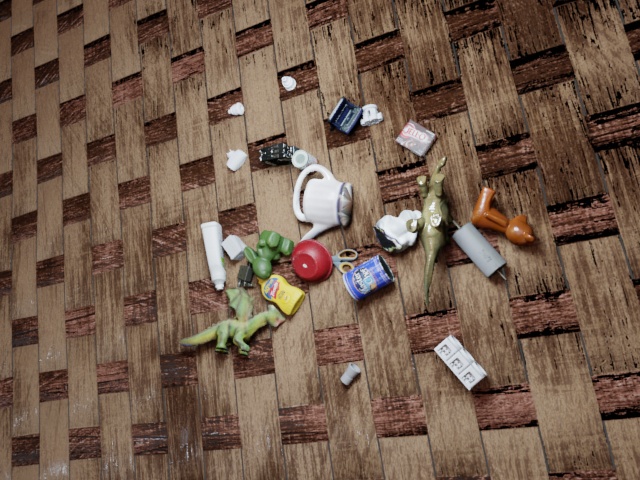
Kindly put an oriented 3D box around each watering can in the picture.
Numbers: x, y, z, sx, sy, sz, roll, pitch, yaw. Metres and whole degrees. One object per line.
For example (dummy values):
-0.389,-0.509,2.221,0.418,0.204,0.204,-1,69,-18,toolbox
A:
0.006,-0.092,1.819,0.224,0.104,0.346,7,97,24,watering can

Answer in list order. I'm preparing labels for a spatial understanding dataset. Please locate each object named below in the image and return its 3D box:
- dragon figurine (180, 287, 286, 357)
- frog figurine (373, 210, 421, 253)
-0.324,0.294,1.895,0.410,0.120,0.246,4,70,19,dragon figurine
0.266,-0.039,1.709,0.139,0.120,0.161,32,59,33,frog figurine
